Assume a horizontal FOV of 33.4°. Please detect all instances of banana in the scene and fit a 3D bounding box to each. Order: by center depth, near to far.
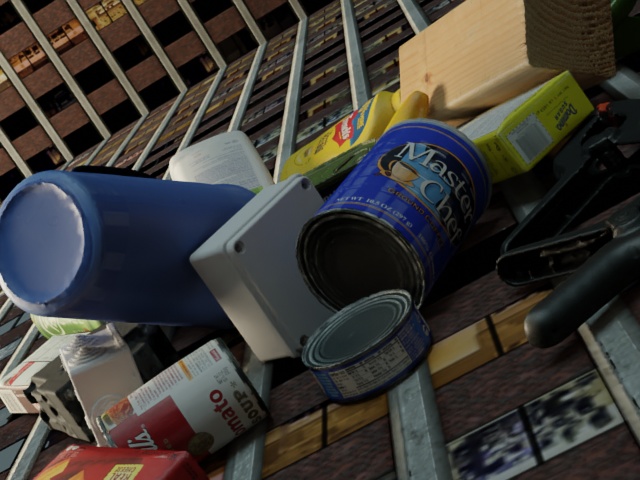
[{"bbox_3d":[0.042,-0.061,1.008,0.037,0.069,0.198,4,-30,-37],"label":"banana"}]

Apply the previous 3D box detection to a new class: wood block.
[{"bbox_3d":[0.158,-0.161,0.947,0.090,0.091,0.206,3,-10,-24],"label":"wood block"}]

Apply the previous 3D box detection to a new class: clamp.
[{"bbox_3d":[0.184,0.000,0.649,0.171,0.039,0.120,-29,21,0],"label":"clamp"},{"bbox_3d":[0.217,-0.062,0.762,0.165,0.036,0.209,-30,13,32],"label":"clamp"}]

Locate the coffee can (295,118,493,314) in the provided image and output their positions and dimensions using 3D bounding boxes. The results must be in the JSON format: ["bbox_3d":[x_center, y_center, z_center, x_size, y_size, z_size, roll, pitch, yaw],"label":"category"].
[{"bbox_3d":[0.058,-0.015,0.803,0.103,0.103,0.140,-18,22,40],"label":"coffee can"}]

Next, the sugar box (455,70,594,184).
[{"bbox_3d":[0.139,-0.077,0.897,0.093,0.048,0.176,-40,6,-25],"label":"sugar box"}]

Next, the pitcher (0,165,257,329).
[{"bbox_3d":[-0.151,0.002,0.876,0.149,0.145,0.242,-2,-4,29],"label":"pitcher"}]

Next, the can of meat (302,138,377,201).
[{"bbox_3d":[0.025,-0.026,0.929,0.102,0.084,0.057,-28,16,16],"label":"can of meat"}]

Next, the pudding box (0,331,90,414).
[{"bbox_3d":[-0.269,0.134,1.085,0.114,0.039,0.089,-9,28,50],"label":"pudding box"}]

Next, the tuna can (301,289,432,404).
[{"bbox_3d":[0.032,0.072,0.722,0.086,0.033,0.086,-29,17,9],"label":"tuna can"}]

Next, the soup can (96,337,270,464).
[{"bbox_3d":[-0.095,0.123,0.746,0.102,0.068,0.069,-34,16,-8],"label":"soup can"}]

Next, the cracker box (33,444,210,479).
[{"bbox_3d":[-0.169,0.213,0.614,0.213,0.072,0.164,-44,20,-33],"label":"cracker box"}]

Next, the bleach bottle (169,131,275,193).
[{"bbox_3d":[-0.087,-0.026,1.095,0.102,0.068,0.251,-24,33,-2],"label":"bleach bottle"}]

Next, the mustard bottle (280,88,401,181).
[{"bbox_3d":[0.042,-0.101,1.101,0.192,0.058,0.096,-33,22,35],"label":"mustard bottle"}]
